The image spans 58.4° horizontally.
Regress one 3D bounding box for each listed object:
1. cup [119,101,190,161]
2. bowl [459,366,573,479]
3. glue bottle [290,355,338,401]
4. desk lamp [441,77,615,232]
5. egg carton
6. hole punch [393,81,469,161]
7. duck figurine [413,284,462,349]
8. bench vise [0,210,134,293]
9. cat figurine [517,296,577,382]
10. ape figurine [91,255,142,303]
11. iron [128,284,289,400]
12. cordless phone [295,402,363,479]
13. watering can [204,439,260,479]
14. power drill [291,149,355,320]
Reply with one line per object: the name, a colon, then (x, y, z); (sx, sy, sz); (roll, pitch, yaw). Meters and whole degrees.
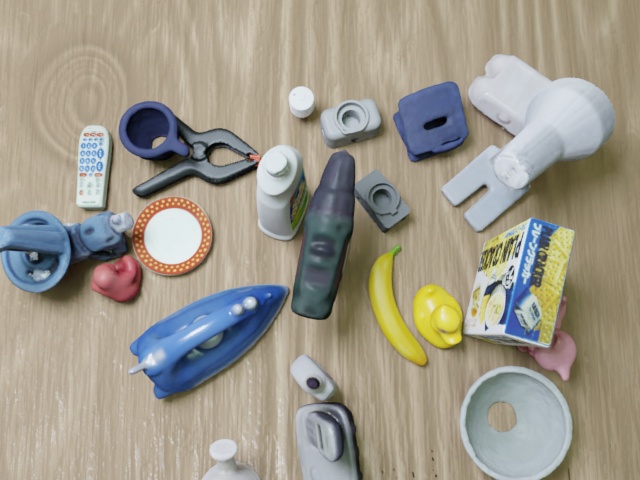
cup: (-0.253, -0.158, 0.921); (0.117, 0.095, 0.092); (30, 82, 4)
bowl: (0.287, 0.276, 0.869); (0.167, 0.075, 0.167); (0, 81, 0)
glue bottle: (-0.008, 0.203, 0.828); (0.078, 0.173, 0.037); (40, 83, 6)
desk lamp: (0.309, -0.123, 0.861); (0.203, 0.213, 0.118); (-41, 83, -6)
egg carton: (0.326, -0.234, 0.952); (0.150, 0.069, 0.107); (36, 83, 5)
hole punch: (0.185, -0.192, 0.933); (0.108, 0.091, 0.101); (-20, 82, -3)
duck figurine: (0.188, 0.118, 0.887); (0.077, 0.086, 0.104); (-21, 82, -4)
bench vise: (-0.391, -0.008, 0.833); (0.207, 0.220, 0.121); (-38, 83, -6)
cat figurine: (0.353, 0.144, 0.869); (0.067, 0.118, 0.128); (14, 81, 2)
ape figurine: (-0.321, 0.059, 0.888); (0.078, 0.092, 0.076); (-17, 82, -3)
iron: (-0.162, 0.132, 0.853); (0.258, 0.141, 0.118); (-32, 83, -5)
cordless phone: (0.013, 0.309, 0.805); (0.094, 0.185, 0.147); (-11, 81, -2)
watering can: (-0.139, 0.370, 0.790); (0.101, 0.194, 0.173); (-19, 82, -3)
power drill: (0.008, 0.003, 0.841); (0.075, 0.208, 0.230); (11, 81, 2)
